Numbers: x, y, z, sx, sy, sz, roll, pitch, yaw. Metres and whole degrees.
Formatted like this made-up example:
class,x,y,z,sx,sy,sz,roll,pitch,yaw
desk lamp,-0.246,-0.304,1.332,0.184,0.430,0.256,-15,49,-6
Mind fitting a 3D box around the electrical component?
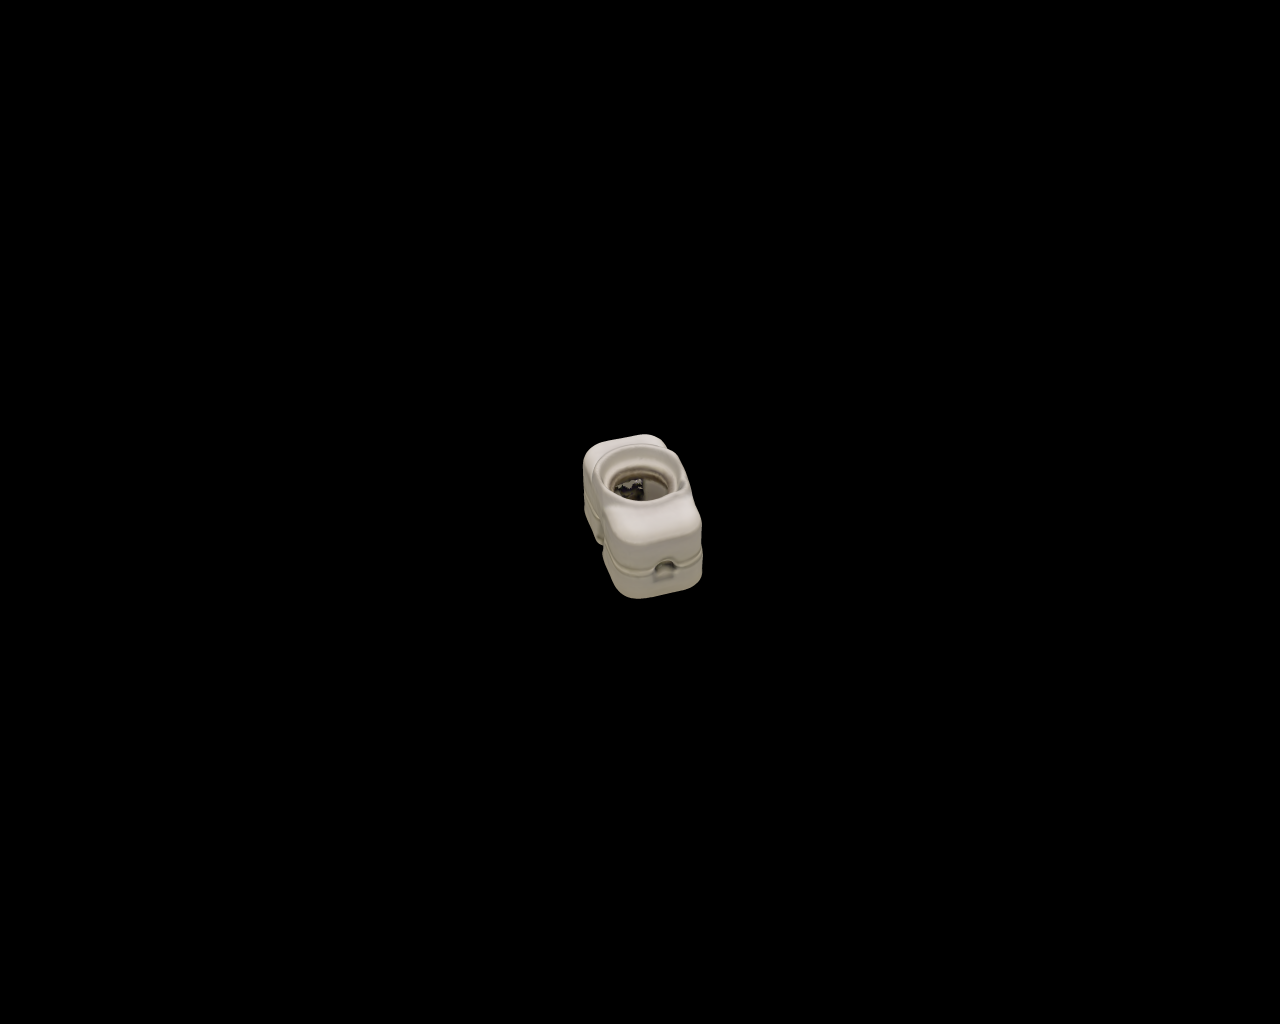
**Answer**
class,x,y,z,sx,sy,sz,roll,pitch,yaw
electrical component,0.001,-0.003,0.650,0.054,0.059,0.095,-11,43,-12
